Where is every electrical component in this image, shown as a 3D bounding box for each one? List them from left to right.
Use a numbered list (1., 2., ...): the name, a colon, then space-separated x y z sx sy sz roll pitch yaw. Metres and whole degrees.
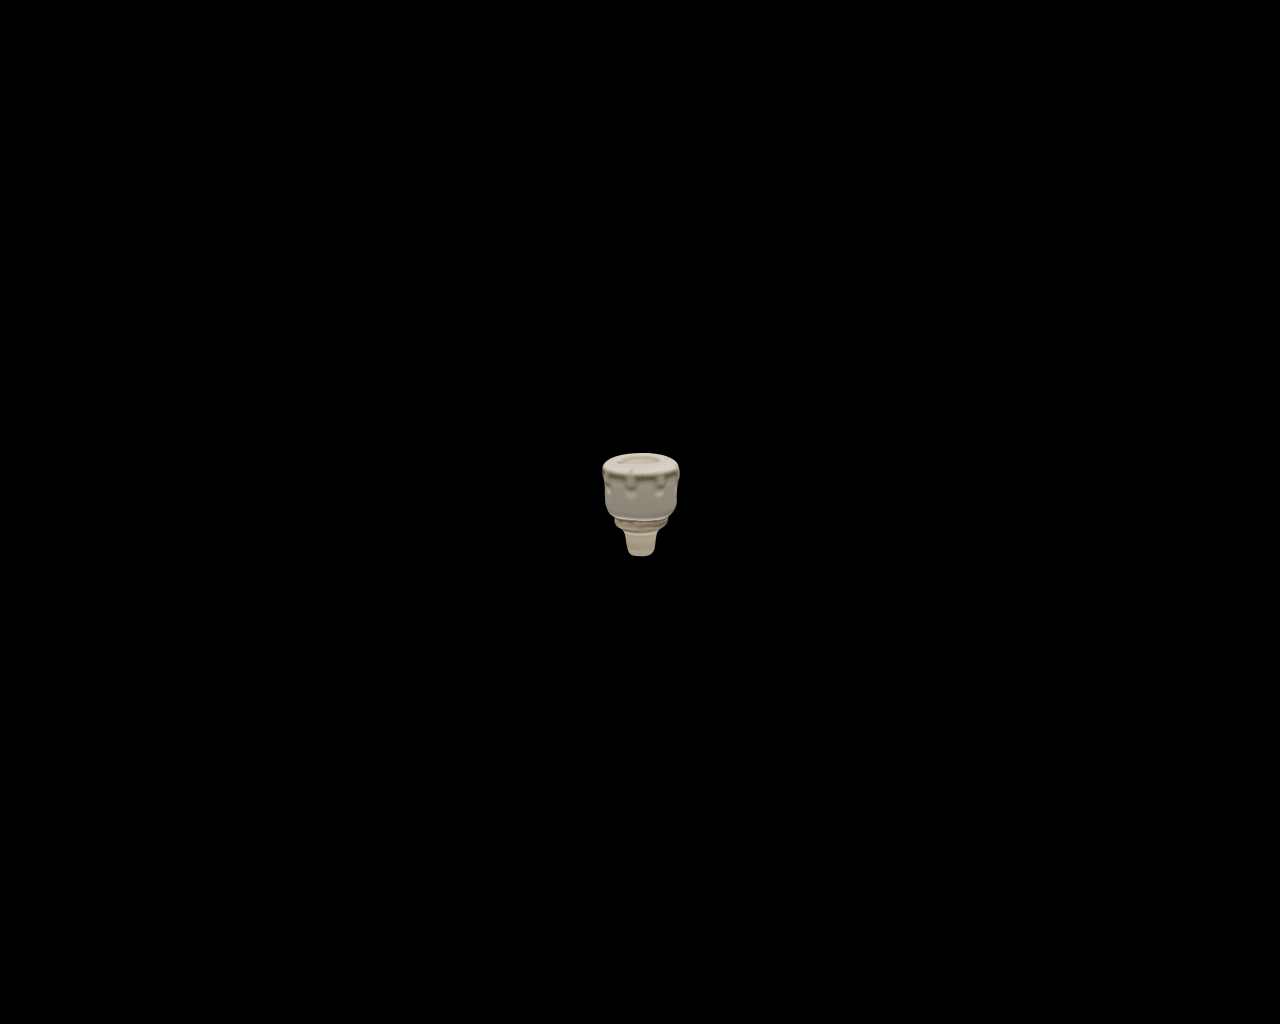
1. electrical component: 0.001 -0.003 0.650 0.048 0.062 0.048 0 16 0
